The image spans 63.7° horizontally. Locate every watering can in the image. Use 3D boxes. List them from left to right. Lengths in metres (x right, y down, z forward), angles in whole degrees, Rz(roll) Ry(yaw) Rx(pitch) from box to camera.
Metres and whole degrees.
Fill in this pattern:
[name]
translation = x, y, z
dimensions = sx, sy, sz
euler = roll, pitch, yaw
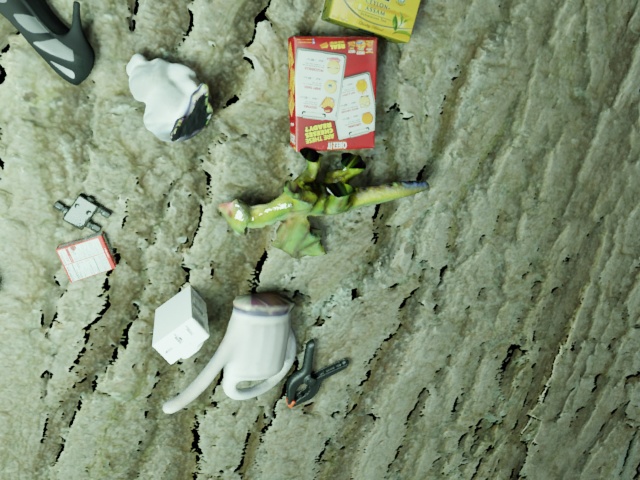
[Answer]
[watering can]
translation = -0.154, 0.218, 1.036
dimensions = 0.347, 0.104, 0.224
euler = 3, 96, -55

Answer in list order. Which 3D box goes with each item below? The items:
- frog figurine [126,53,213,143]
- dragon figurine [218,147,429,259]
[frog figurine]
translation = -0.280, -0.258, 0.935
dimensions = 0.160, 0.123, 0.136
euler = 34, 108, 14
[dragon figurine]
translation = 0.003, -0.053, 1.051
dimensions = 0.410, 0.125, 0.237
euler = 7, 137, -21
